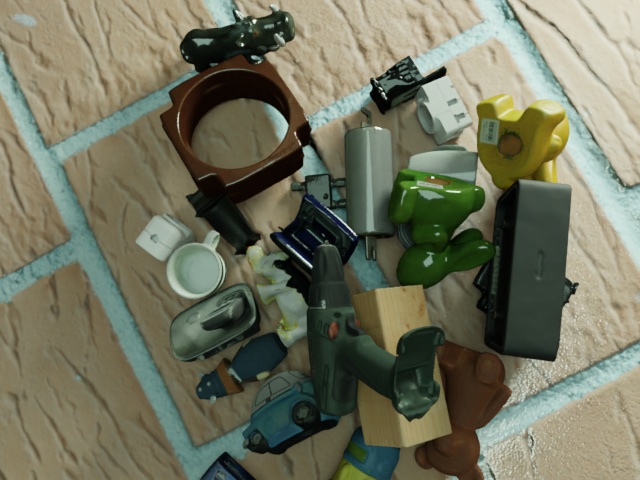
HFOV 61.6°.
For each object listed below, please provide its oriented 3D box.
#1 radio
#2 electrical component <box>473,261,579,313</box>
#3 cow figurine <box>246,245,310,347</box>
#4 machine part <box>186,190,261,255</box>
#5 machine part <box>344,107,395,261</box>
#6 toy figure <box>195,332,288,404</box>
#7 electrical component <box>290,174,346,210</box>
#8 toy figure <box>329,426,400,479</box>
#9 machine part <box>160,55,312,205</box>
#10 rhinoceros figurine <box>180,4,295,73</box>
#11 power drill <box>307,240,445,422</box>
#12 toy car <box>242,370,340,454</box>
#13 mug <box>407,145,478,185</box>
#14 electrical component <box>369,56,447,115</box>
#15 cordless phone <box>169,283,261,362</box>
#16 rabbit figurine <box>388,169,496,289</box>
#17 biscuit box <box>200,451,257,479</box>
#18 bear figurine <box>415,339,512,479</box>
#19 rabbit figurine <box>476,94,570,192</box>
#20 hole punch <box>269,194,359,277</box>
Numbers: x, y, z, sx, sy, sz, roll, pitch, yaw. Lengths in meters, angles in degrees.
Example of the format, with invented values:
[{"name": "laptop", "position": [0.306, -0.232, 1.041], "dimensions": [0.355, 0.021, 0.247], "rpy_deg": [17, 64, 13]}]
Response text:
[{"name": "radio", "position": [0.280, 0.042, 0.736], "dimensions": [0.073, 0.131, 0.229], "rpy_deg": [8, 84, 6]}, {"name": "electrical component", "position": [0.307, 0.079, 0.825], "dimensions": [0.134, 0.058, 0.115], "rpy_deg": [31, 85, 6]}, {"name": "cow figurine", "position": [-0.050, 0.074, 0.846], "dimensions": [0.098, 0.068, 0.167], "rpy_deg": [-25, 86, -4]}, {"name": "machine part", "position": [-0.153, -0.039, 0.881], "dimensions": [0.084, 0.039, 0.139], "rpy_deg": [-36, 81, -6]}, {"name": "machine part", "position": [0.078, -0.088, 0.850], "dimensions": [0.079, 0.079, 0.243], "rpy_deg": [-2, 83, 4]}, {"name": "toy figure", "position": [-0.124, 0.204, 0.842], "dimensions": [0.154, 0.064, 0.057], "rpy_deg": [-34, 120, 5]}, {"name": "electrical component", "position": [-0.002, -0.075, 0.880], "dimensions": [0.094, 0.021, 0.063], "rpy_deg": [-3, 84, 8]}, {"name": "toy figure", "position": [0.064, 0.347, 0.803], "dimensions": [0.082, 0.089, 0.180], "rpy_deg": [26, 78, 2]}, {"name": "machine part", "position": [-0.131, -0.174, 0.853], "dimensions": [0.201, 0.087, 0.201], "rpy_deg": [-30, 75, -10]}, {"name": "rhinoceros figurine", "position": [-0.132, -0.328, 0.874], "dimensions": [0.190, 0.112, 0.073], "rpy_deg": [-7, 81, 11]}, {"name": "power drill", "position": [0.054, 0.123, 0.683], "dimensions": [0.207, 0.086, 0.231], "rpy_deg": [7, 97, 47]}, {"name": "toy car", "position": [-0.047, 0.254, 0.818], "dimensions": [0.162, 0.109, 0.103], "rpy_deg": [-31, 60, 11]}, {"name": "mug", "position": [0.192, -0.110, 0.846], "dimensions": [0.107, 0.080, 0.109], "rpy_deg": [5, 59, 11]}, {"name": "electrical component", "position": [0.141, -0.257, 0.864], "dimensions": [0.119, 0.075, 0.048], "rpy_deg": [-31, 83, 4]}, {"name": "cordless phone", "position": [-0.165, 0.130, 0.790], "dimensions": [0.147, 0.184, 0.088], "rpy_deg": [-27, 87, 1]}, {"name": "rabbit figurine", "position": [0.169, -0.007, 0.793], "dimensions": [0.159, 0.121, 0.170], "rpy_deg": [7, 112, -2]}, {"name": "biscuit box", "position": [-0.096, 0.416, 0.815], "dimensions": [0.203, 0.063, 0.059], "rpy_deg": [40, 87, 7]}, {"name": "bear figurine", "position": [0.197, 0.253, 0.784], "dimensions": [0.120, 0.131, 0.196], "rpy_deg": [17, 80, 37]}, {"name": "rabbit figurine", "position": [0.326, -0.144, 0.810], "dimensions": [0.122, 0.173, 0.162], "rpy_deg": [8, 114, 44]}, {"name": "hole punch", "position": [-0.002, -0.002, 0.825], "dimensions": [0.142, 0.115, 0.092], "rpy_deg": [38, 94, 9]}]
